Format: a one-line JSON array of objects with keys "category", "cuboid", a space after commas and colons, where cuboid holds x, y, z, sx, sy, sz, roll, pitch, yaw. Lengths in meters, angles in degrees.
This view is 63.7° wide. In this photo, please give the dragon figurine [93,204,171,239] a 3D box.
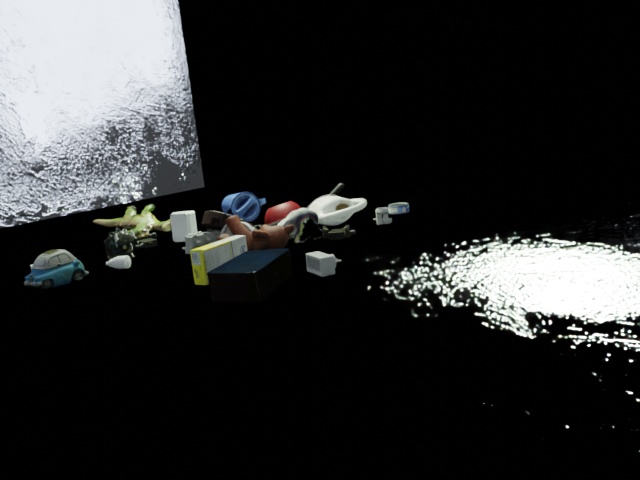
[{"category": "dragon figurine", "cuboid": [-0.797, -0.060, 2.189, 0.410, 0.120, 0.246, -8, 19, -1]}]

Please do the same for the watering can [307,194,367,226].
[{"category": "watering can", "cuboid": [0.006, -0.097, 1.937, 0.349, 0.103, 0.225, -20, 14, -17]}]

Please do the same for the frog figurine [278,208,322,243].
[{"category": "frog figurine", "cuboid": [-0.084, -0.056, 1.731, 0.139, 0.120, 0.161, -34, 35, -27]}]
